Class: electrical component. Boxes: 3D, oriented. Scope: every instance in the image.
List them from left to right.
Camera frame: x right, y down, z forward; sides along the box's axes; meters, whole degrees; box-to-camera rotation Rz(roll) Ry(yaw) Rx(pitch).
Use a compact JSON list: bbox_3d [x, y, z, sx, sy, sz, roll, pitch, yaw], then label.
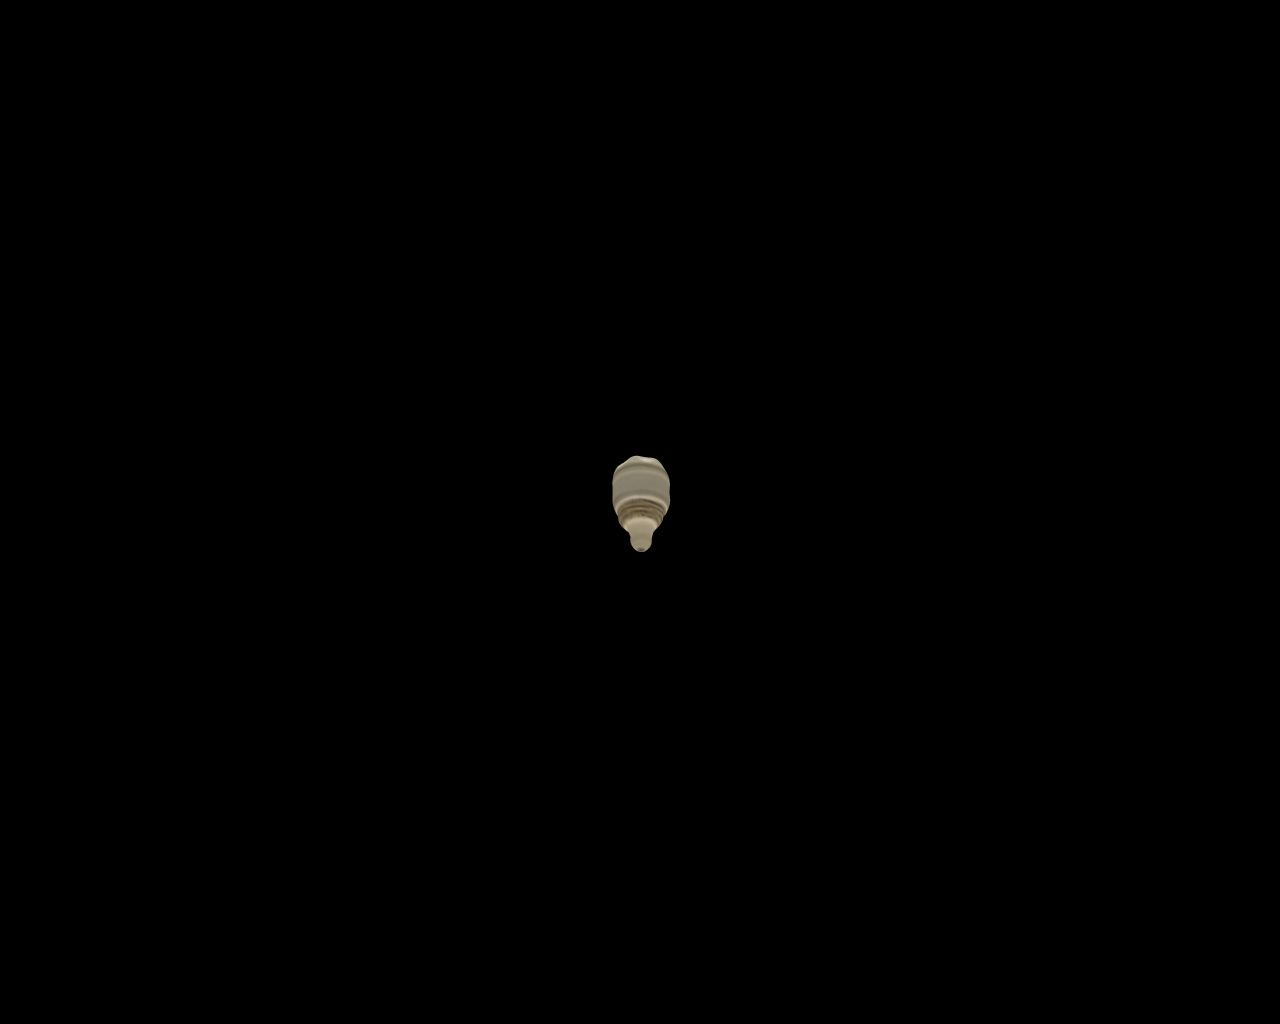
[{"bbox_3d":[0.001,-0.003,0.650,0.035,0.061,0.035,0,-34,0],"label":"electrical component"}]
